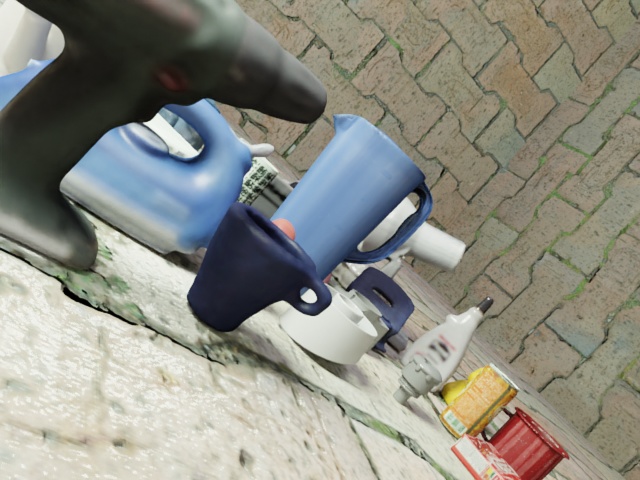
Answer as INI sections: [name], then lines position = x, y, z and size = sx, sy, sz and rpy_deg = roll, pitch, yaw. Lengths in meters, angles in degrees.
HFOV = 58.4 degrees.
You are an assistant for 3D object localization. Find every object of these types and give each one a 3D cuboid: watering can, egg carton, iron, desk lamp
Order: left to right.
[watering can]
position = -0.259, -0.222, 0.582
size = 0.101, 0.194, 0.172
rpy_deg = 36, 8, -39
[iron]
position = -0.167, -0.097, 0.524
size = 0.259, 0.141, 0.118
rpy_deg = 37, 8, -35
[egg carton]
position = 0.081, 0.074, 1.134
size = 0.150, 0.069, 0.107
rpy_deg = 44, 7, 24
[desk lamp]
position = 0.138, 0.047, 1.011
size = 0.203, 0.213, 0.118
rpy_deg = 42, 7, 7

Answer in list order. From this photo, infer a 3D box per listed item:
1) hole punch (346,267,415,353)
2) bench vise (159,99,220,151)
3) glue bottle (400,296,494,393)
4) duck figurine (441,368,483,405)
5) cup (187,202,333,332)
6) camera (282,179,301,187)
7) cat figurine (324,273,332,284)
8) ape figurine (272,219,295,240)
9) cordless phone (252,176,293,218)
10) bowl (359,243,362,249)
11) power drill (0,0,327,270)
[hole punch]
position = 0.088, 0.104, 0.888
size = 0.108, 0.091, 0.101
rpy_deg = 42, 7, 6
[bench vise]
position = -0.191, -0.239, 0.961
size = 0.206, 0.219, 0.122
rpy_deg = 45, 8, 30
[glue bottle]
position = 0.210, 0.154, 0.902
size = 0.078, 0.173, 0.037
rpy_deg = 43, 7, 16
[duck figurine]
position = 0.251, 0.244, 0.930
size = 0.077, 0.086, 0.104
rpy_deg = 41, 7, 0
[cup]
position = -0.055, 0.039, 0.481
size = 0.117, 0.095, 0.092
rpy_deg = 43, 7, 11
[camera]
position = -0.035, -0.067, 1.251
size = 0.143, 0.100, 0.137
rpy_deg = 43, 7, 14
[cat figurine]
position = 0.009, 0.003, 0.975
size = 0.067, 0.117, 0.127
rpy_deg = 38, 7, -27
[ape figurine]
position = -0.063, 0.016, 0.602
size = 0.078, 0.092, 0.076
rpy_deg = 37, 8, -30
[cordless phone]
position = -0.046, -0.105, 1.070
size = 0.148, 0.185, 0.094
rpy_deg = 40, 7, -11
[bowl]
position = 0.045, 0.008, 1.333
size = 0.167, 0.074, 0.167
rpy_deg = 41, 7, -5
[power drill]
position = -0.131, -0.088, 0.382
size = 0.230, 0.208, 0.075
rpy_deg = 36, 8, -37
